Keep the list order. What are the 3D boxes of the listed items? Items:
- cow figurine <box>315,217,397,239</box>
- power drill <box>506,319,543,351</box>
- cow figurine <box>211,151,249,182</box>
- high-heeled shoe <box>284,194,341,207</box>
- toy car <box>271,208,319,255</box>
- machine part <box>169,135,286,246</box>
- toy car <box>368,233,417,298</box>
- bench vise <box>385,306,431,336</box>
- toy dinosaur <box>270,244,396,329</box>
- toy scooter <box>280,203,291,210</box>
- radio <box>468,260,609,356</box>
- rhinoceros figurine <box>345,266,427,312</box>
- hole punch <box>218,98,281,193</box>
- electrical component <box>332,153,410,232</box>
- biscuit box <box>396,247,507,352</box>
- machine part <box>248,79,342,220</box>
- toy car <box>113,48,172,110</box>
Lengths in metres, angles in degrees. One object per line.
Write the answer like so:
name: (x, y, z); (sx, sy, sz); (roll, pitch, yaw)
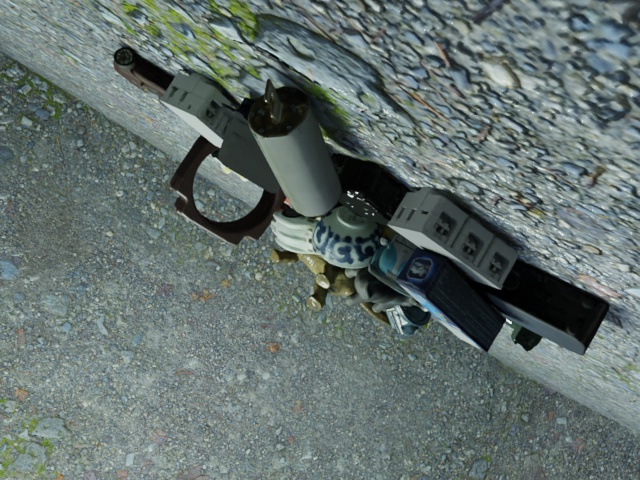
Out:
cow figurine: (0.070, -0.021, 1.054); (0.195, 0.127, 0.085); (10, 120, 34)
power drill: (0.299, 0.106, 0.971); (0.231, 0.086, 0.208); (31, 180, -44)
cow figurine: (-0.174, -0.179, 1.176); (0.168, 0.068, 0.098); (26, 168, 38)
high-heeled shoe: (0.022, -0.076, 0.901); (0.145, 0.086, 0.249); (29, -179, -4)
toy car: (-0.002, -0.003, 0.984); (0.202, 0.056, 0.073); (16, 128, 22)
machine part: (-0.177, -0.108, 1.066); (0.201, 0.201, 0.087); (33, 178, -30)
toy car: (0.160, 0.021, 0.854); (0.109, 0.102, 0.161); (35, -148, 26)
bench vise: (0.207, 0.097, 1.210); (0.129, 0.223, 0.241); (-1, 164, -44)
toy dinosaur: (0.038, 0.078, 1.325); (0.471, 0.105, 0.198); (48, -139, 8)
toy scooter: (-0.035, -0.019, 1.176); (0.135, 0.075, 0.183); (39, 177, 38)
radio: (0.307, 0.084, 0.818); (0.230, 0.073, 0.131); (27, 174, 26)
rhinoceros figurine: (0.129, 0.082, 0.934); (0.190, 0.073, 0.112); (15, 155, -40)
hole punch: (-0.076, -0.149, 0.791); (0.142, 0.092, 0.115); (34, 144, -1)
electrical component: (0.079, -0.063, 0.790); (0.134, 0.058, 0.115); (35, 176, -38)
biscuit box: (0.193, 0.089, 0.778); (0.202, 0.063, 0.059); (40, 170, -38)
machine part: (-0.027, -0.105, 0.674); (0.079, 0.079, 0.243); (29, 162, 30)
toy car: (-0.275, -0.266, 0.949); (0.202, 0.053, 0.089); (32, 173, 0)
